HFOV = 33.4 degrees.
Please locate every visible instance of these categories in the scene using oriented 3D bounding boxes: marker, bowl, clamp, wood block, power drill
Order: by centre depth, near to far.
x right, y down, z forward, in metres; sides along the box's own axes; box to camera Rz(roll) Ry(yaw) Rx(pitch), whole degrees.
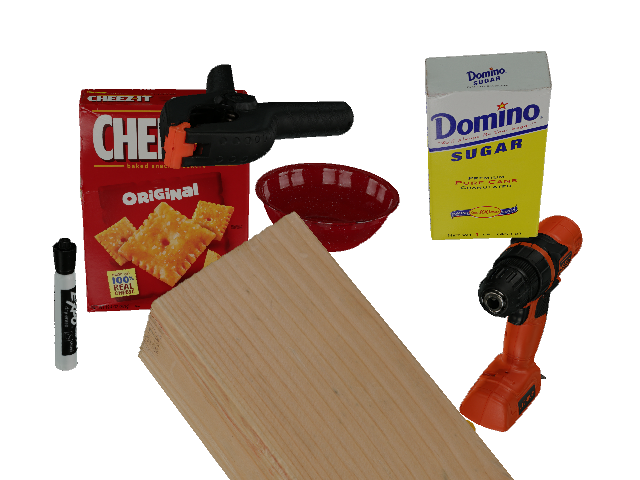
[{"bbox_3d":[0.008,0.102,0.533,0.090,0.206,0.090,-34,-12,-25],"label":"wood block"},{"bbox_3d":[-0.066,-0.090,0.754,0.120,0.039,0.171,19,23,29],"label":"clamp"},{"bbox_3d":[-0.212,0.053,0.888,0.020,0.121,0.020,5,27,-3],"label":"marker"},{"bbox_3d":[0.182,0.082,0.997,0.057,0.188,0.184,24,31,25],"label":"power drill"},{"bbox_3d":[0.005,-0.032,1.195,0.162,0.055,0.162,4,27,-2],"label":"bowl"}]

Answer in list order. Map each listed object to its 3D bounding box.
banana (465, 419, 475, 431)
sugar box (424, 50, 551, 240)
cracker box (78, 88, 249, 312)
[{"bbox_3d":[0.033,0.163,0.841,0.197,0.037,0.069,4,41,-9],"label":"banana"},{"bbox_3d":[0.131,-0.070,0.850,0.093,0.048,0.176,-3,-36,6],"label":"sugar box"},{"bbox_3d":[-0.153,-0.039,1.059,0.164,0.214,0.072,-1,21,-10],"label":"cracker box"}]
